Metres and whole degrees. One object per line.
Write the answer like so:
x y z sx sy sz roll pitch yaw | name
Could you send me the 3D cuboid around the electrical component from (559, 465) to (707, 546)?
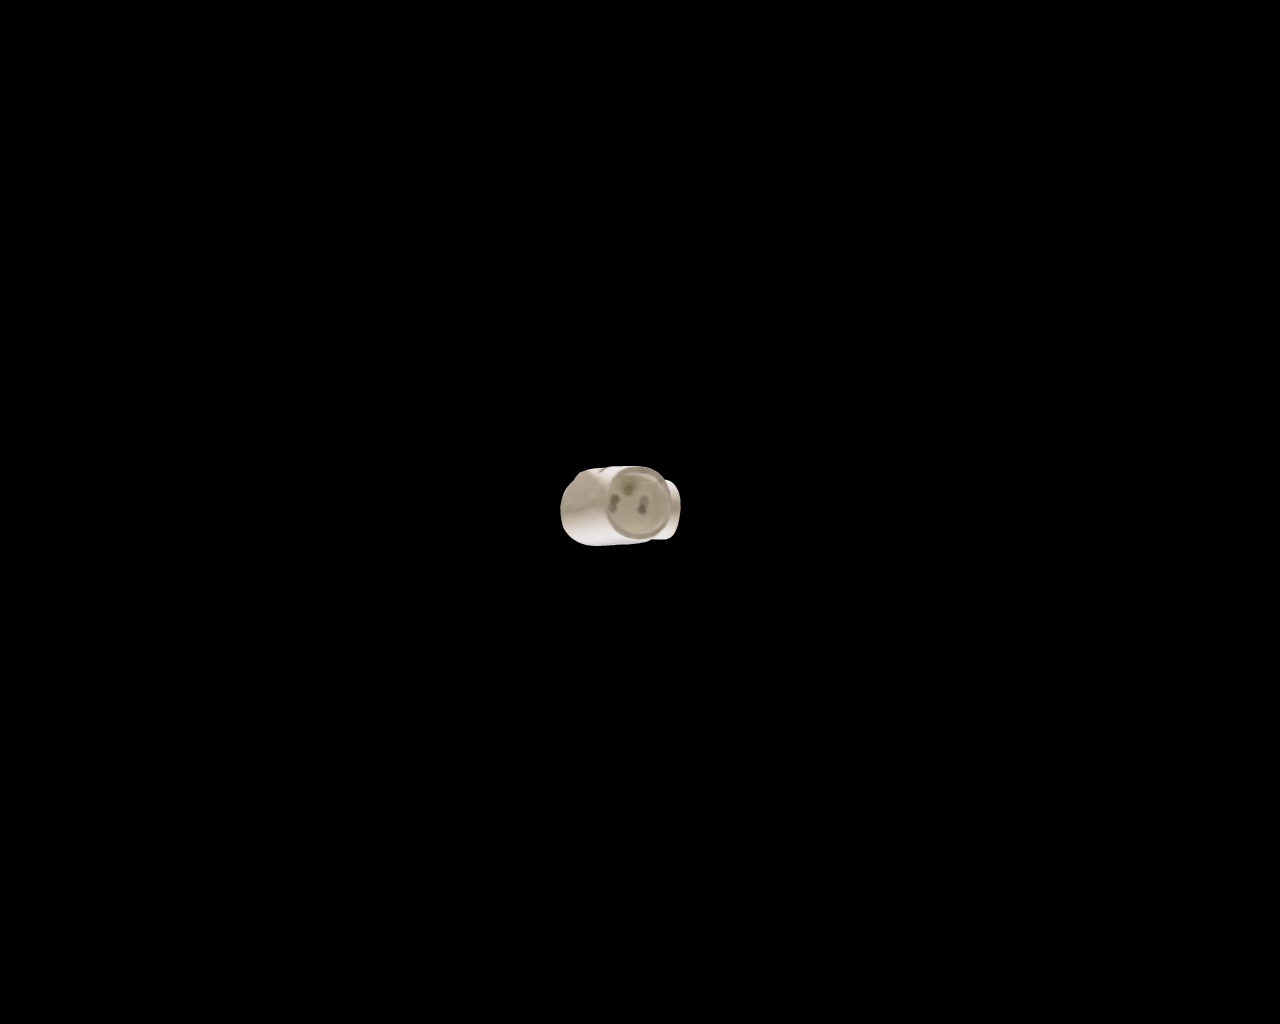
0.001 -0.003 0.650 0.079 0.044 0.077 2 -5 -24 | electrical component
